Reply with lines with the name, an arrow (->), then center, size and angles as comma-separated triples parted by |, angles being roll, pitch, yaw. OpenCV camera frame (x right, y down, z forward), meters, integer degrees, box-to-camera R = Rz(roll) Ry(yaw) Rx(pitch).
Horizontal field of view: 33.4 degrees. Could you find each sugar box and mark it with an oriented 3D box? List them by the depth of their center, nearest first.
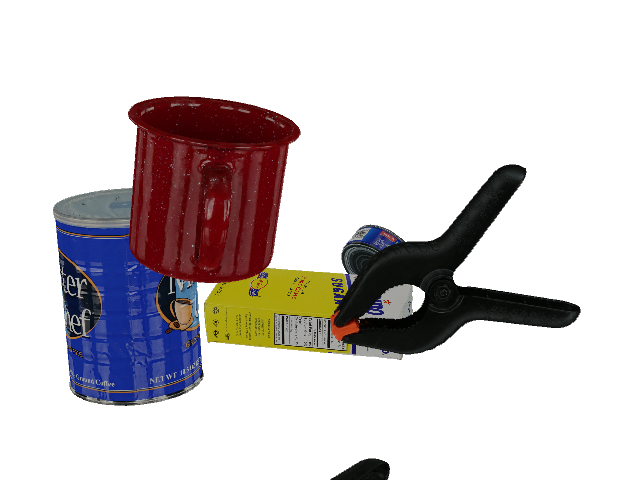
sugar box -> -0.008, 0.062, 0.960 | 0.176, 0.048, 0.093 | 1, 22, 10

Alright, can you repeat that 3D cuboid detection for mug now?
mug -> -0.060, -0.024, 0.578 | 0.093, 0.081, 0.117 | 4, 21, -13

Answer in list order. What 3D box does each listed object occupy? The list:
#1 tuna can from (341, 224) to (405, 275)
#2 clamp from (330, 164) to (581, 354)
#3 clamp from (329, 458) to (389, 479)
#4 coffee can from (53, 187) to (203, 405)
tuna can -> 0.067, 0.025, 1.224 | 0.086, 0.086, 0.033 | 0, 39, 46
clamp -> 0.093, 0.038, 0.741 | 0.171, 0.120, 0.039 | -31, 5, 9
clamp -> -0.040, 0.197, 0.661 | 0.210, 0.036, 0.164 | -2, 28, 2
coffee can -> -0.143, 0.039, 0.802 | 0.103, 0.140, 0.103 | -1, 15, 0
